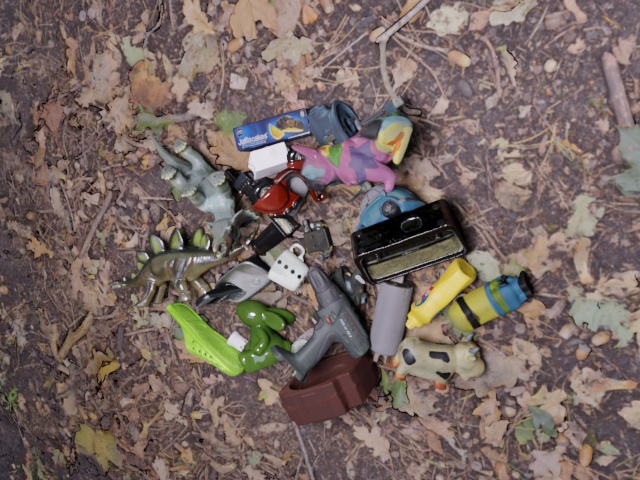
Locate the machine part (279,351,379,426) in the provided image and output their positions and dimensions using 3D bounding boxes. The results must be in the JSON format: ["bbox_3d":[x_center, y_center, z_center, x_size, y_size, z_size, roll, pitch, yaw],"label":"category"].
[{"bbox_3d":[0.023,0.341,1.252,0.201,0.201,0.087,-23,94,25],"label":"machine part"}]

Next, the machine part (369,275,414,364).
[{"bbox_3d":[0.162,0.173,1.228,0.079,0.079,0.243,15,105,20],"label":"machine part"}]

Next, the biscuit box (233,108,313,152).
[{"bbox_3d":[-0.105,-0.257,1.268,0.203,0.063,0.059,-10,95,24],"label":"biscuit box"}]

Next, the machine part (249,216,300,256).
[{"bbox_3d":[-0.118,-0.016,1.336,0.084,0.039,0.139,46,112,0],"label":"machine part"}]

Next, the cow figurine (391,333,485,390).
[{"bbox_3d":[0.268,0.260,1.182,0.195,0.085,0.127,13,114,-2],"label":"cow figurine"}]

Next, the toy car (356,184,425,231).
[{"bbox_3d":[0.143,-0.068,1.185,0.161,0.109,0.103,-41,60,36],"label":"toy car"}]

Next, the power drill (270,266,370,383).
[{"bbox_3d":[-0.012,0.201,1.210,0.207,0.086,0.232,-42,100,-9],"label":"power drill"}]

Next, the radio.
[{"bbox_3d":[0.185,0.007,1.133,0.230,0.131,0.073,-21,53,15],"label":"radio"}]

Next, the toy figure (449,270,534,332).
[{"bbox_3d":[0.355,0.129,1.128,0.180,0.089,0.082,-29,81,28],"label":"toy figure"}]

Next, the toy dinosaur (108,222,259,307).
[{"bbox_3d":[-0.364,0.065,1.423,0.472,0.105,0.198,-11,91,15],"label":"toy dinosaur"}]

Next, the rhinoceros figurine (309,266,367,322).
[{"bbox_3d":[0.053,0.130,1.269,0.112,0.073,0.190,33,112,16],"label":"rhinoceros figurine"}]

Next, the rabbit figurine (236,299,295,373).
[{"bbox_3d":[-0.147,0.227,1.349,0.159,0.121,0.170,-20,94,19],"label":"rabbit figurine"}]

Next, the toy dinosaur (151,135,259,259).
[{"bbox_3d":[-0.282,-0.123,1.329,0.131,0.192,0.405,-37,51,-5],"label":"toy dinosaur"}]

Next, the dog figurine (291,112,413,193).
[{"bbox_3d":[0.058,-0.177,1.068,0.219,0.108,0.191,16,105,2],"label":"dog figurine"}]

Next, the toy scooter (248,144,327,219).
[{"bbox_3d":[-0.062,-0.109,1.196,0.184,0.075,0.135,-45,106,-5],"label":"toy scooter"}]

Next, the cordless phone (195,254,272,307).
[{"bbox_3d":[-0.216,0.107,1.321,0.146,0.184,0.089,-36,81,25],"label":"cordless phone"}]

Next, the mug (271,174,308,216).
[{"bbox_3d":[-0.077,-0.126,1.264,0.107,0.109,0.081,-58,39,10],"label":"mug"}]

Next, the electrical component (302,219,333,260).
[{"bbox_3d":[-0.003,-0.002,1.283,0.078,0.045,0.102,-7,97,23],"label":"electrical component"}]

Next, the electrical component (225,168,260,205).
[{"bbox_3d":[-0.175,-0.143,1.316,0.048,0.075,0.119,-45,78,25],"label":"electrical component"}]

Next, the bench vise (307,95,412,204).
[{"bbox_3d":[0.090,-0.220,1.163,0.241,0.129,0.223,-28,91,30],"label":"bench vise"}]
